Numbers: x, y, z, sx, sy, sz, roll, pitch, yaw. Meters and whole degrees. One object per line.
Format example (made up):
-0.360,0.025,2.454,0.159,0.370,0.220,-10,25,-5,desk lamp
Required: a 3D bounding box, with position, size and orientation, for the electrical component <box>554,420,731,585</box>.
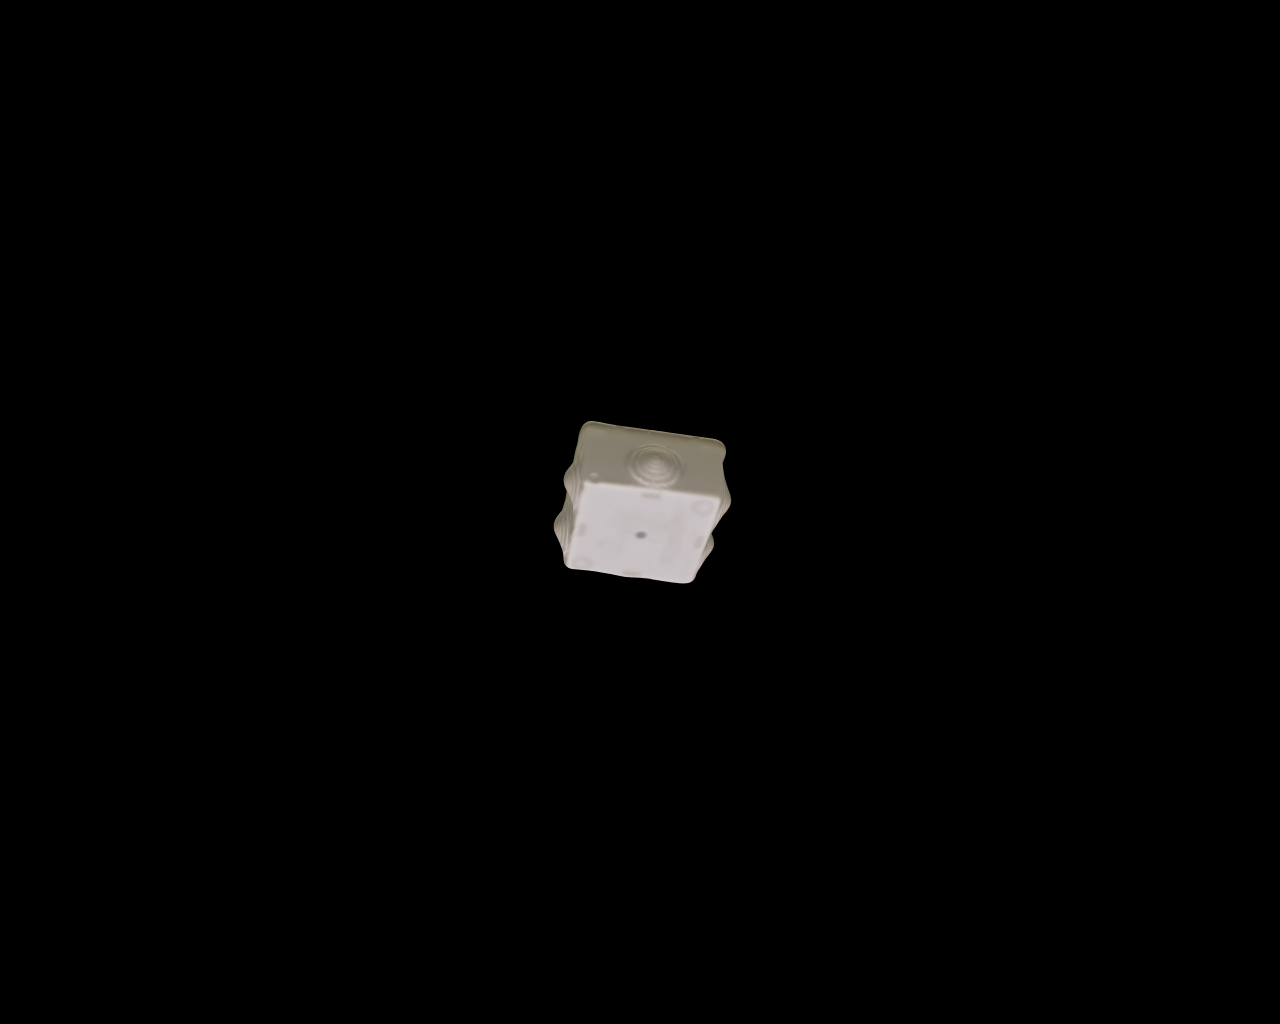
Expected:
0.001,-0.003,0.650,0.100,0.048,0.099,8,-43,-8,electrical component
